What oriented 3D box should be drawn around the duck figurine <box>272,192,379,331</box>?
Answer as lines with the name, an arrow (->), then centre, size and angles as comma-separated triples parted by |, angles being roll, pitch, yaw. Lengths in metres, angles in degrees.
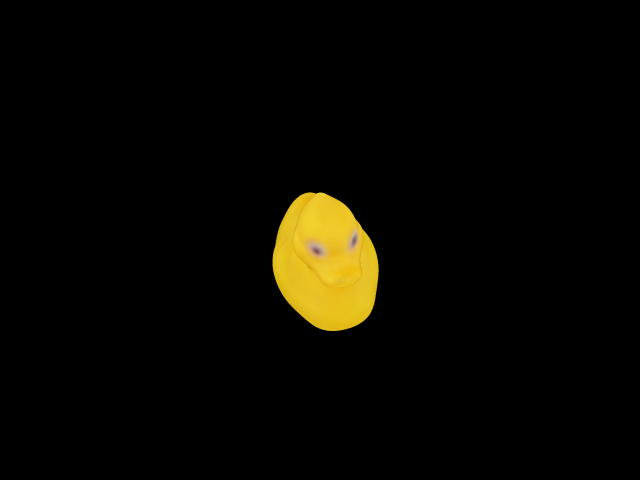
duck figurine -> 0.004, 0.001, 0.400 | 0.077, 0.086, 0.104 | -14, 58, -9
